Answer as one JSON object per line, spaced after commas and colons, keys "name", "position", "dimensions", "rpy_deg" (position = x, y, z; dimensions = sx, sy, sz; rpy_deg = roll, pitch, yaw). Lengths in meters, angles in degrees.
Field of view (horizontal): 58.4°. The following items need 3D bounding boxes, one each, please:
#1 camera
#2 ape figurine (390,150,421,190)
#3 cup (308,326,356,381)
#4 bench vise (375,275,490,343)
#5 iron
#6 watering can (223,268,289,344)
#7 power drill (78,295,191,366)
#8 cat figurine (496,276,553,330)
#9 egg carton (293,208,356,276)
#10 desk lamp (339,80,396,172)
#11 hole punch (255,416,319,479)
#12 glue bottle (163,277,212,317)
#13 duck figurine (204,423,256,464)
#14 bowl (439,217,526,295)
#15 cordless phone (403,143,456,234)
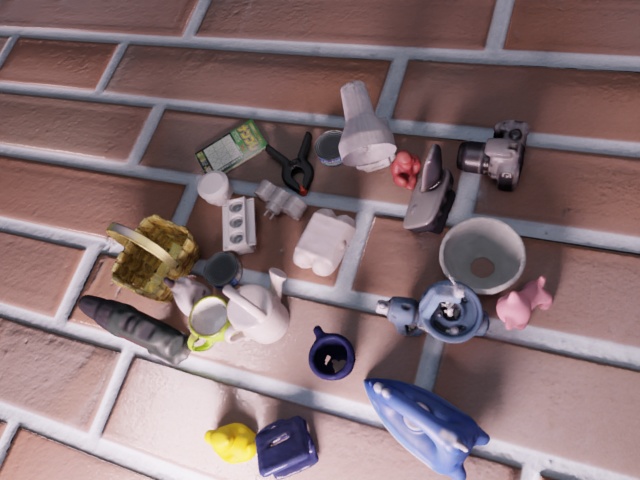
{"name": "camera", "position": [0.371, -0.194, 1.237], "dimensions": [0.136, 0.101, 0.143], "rpy_deg": [11, 69, 21]}
{"name": "ape figurine", "position": [0.190, -0.167, 1.282], "dimensions": [0.078, 0.092, 0.076], "rpy_deg": [-37, 61, -3]}
{"name": "cup", "position": [0.025, 0.231, 1.141], "dimensions": [0.091, 0.095, 0.117], "rpy_deg": [-32, 61, 0]}
{"name": "bench vise", "position": [0.206, 0.135, 1.062], "dimensions": [0.207, 0.220, 0.121], "rpy_deg": [-14, 62, 10]}
{"name": "iron", "position": [0.169, 0.315, 1.033], "dimensions": [0.257, 0.142, 0.119], "rpy_deg": [30, 77, 26]}
{"name": "watering can", "position": [-0.136, 0.134, 1.176], "dimensions": [0.100, 0.194, 0.173], "rpy_deg": [13, 70, 22]}
{"name": "power drill", "position": [-0.370, 0.195, 1.207], "dimensions": [0.229, 0.209, 0.076], "rpy_deg": [17, 71, 23]}
{"name": "cat figurine", "position": [0.380, 0.117, 1.079], "dimensions": [0.128, 0.118, 0.067], "rpy_deg": [-42, 61, -6]}
{"name": "egg carton", "position": [0.012, 0.005, 1.266], "dimensions": [0.107, 0.069, 0.150], "rpy_deg": [20, 72, 23]}
{"name": "desk lamp", "position": [0.100, -0.236, 1.271], "dimensions": [0.118, 0.214, 0.203], "rpy_deg": [-15, 62, 9]}
{"name": "hole punch", "position": [-0.071, 0.395, 1.094], "dimensions": [0.108, 0.091, 0.101], "rpy_deg": [-26, 61, 3]}
{"name": "glue bottle", "position": [-0.292, 0.115, 1.243], "dimensions": [0.037, 0.173, 0.078], "rpy_deg": [5, 67, 19]}
{"name": "duck figurine", "position": [-0.178, 0.397, 1.127], "dimensions": [0.104, 0.086, 0.077], "rpy_deg": [8, 68, 19]}
{"name": "bowl", "position": [0.326, 0.041, 1.155], "dimensions": [0.167, 0.075, 0.167], "rpy_deg": [-6, 64, 13]}
{"name": "cordless phone", "position": [0.221, -0.105, 1.191], "dimensions": [0.094, 0.185, 0.148], "rpy_deg": [12, 69, 21]}
